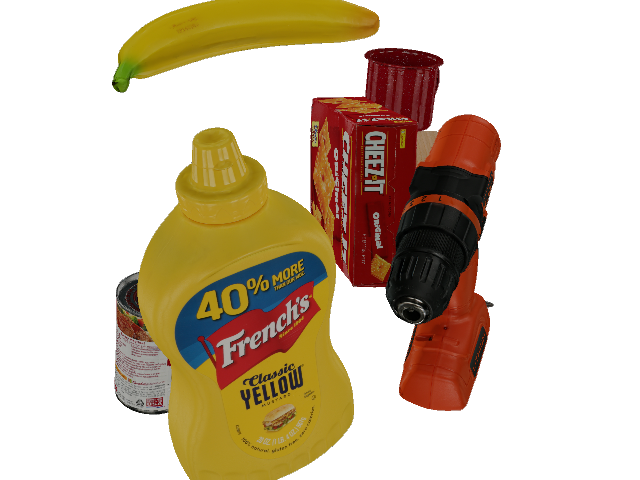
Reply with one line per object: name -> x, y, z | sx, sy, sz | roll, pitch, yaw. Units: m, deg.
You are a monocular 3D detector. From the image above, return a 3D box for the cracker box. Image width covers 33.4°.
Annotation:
cracker box -> 0.040, -0.058, 1.120 | 0.072, 0.164, 0.214 | -3, 15, -10

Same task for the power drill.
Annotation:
power drill -> 0.086, 0.033, 0.742 | 0.057, 0.188, 0.184 | 12, 46, 15

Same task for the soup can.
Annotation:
soup can -> -0.136, 0.085, 0.887 | 0.068, 0.102, 0.068 | 6, 31, -4

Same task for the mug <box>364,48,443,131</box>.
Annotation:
mug -> 0.102, -0.180, 1.270 | 0.093, 0.081, 0.117 | 21, 28, 34

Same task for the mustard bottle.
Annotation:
mustard bottle -> -0.037, 0.032, 0.517 | 0.096, 0.191, 0.058 | -20, 37, -18

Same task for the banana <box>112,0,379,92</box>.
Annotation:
banana -> -0.058, -0.141, 0.740 | 0.197, 0.070, 0.037 | -18, -37, -19

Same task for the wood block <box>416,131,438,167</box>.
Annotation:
wood block -> 0.125, -0.073, 1.473 | 0.091, 0.090, 0.206 | 1, 28, 0
